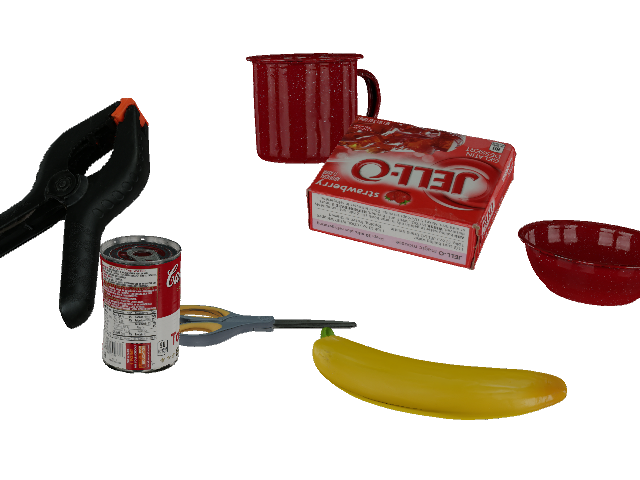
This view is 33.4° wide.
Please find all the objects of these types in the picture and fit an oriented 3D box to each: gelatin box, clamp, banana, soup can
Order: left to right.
[{"bbox_3d":[-0.177,-0.025,0.720,0.120,0.171,0.039,12,-31,16],"label":"clamp"},{"bbox_3d":[-0.153,0.054,0.909,0.068,0.102,0.068,3,18,-1],"label":"soup can"},{"bbox_3d":[0.047,-0.027,0.543,0.089,0.030,0.073,13,42,18],"label":"gelatin box"},{"bbox_3d":[0.067,0.093,0.744,0.198,0.037,0.069,12,35,30],"label":"banana"}]

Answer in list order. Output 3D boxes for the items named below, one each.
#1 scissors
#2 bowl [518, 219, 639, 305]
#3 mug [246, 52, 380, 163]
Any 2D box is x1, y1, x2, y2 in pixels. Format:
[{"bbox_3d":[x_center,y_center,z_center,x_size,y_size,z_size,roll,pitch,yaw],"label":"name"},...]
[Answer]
[{"bbox_3d":[-0.069,0.092,1.098,0.202,0.016,0.096,6,18,9],"label":"scissors"},{"bbox_3d":[0.281,0.026,1.092,0.162,0.055,0.162,4,17,-1],"label":"bowl"},{"bbox_3d":[-0.002,-0.108,0.856,0.117,0.081,0.093,-10,15,-34],"label":"mug"}]
